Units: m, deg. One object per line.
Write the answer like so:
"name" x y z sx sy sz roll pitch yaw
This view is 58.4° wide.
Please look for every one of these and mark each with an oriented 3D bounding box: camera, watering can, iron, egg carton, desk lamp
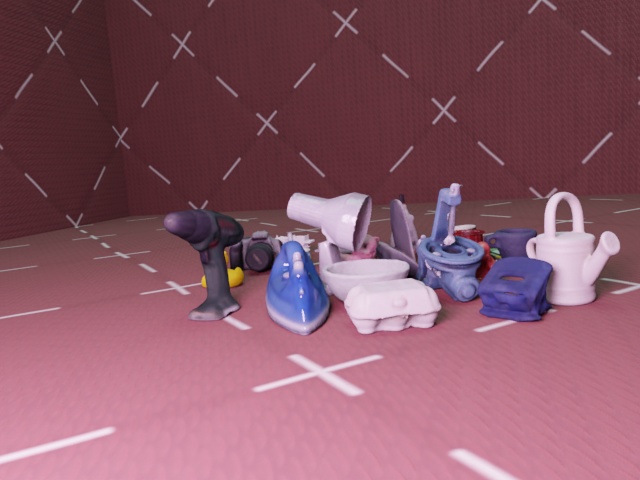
"camera" -0.174 0.032 1.510 0.143 0.101 0.137 -4 8 1
"watering can" 0.443 0.012 1.017 0.172 0.194 0.101 3 11 39
"iron" -0.041 0.069 1.041 0.119 0.141 0.258 -5 8 -7
"egg carton" 0.118 0.108 0.943 0.150 0.069 0.107 -5 8 -7
"desk lamp" 0.011 0.004 1.212 0.202 0.213 0.118 -1 9 20

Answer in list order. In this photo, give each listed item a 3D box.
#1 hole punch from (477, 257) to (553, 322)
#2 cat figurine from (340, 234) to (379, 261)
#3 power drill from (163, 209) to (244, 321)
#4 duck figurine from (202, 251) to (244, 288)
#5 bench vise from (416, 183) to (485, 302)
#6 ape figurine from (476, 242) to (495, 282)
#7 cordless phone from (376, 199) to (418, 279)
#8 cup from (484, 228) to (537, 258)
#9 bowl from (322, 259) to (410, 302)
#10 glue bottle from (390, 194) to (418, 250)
"hole punch" 0.328 0.080 0.959 0.108 0.091 0.101 3 11 42
"cat figurine" 0.081 0.030 1.338 0.128 0.118 0.067 -5 8 -5
"power drill" -0.211 0.041 1.083 0.075 0.208 0.230 -1 9 18
"duck figurine" -0.232 0.066 1.352 0.104 0.086 0.078 -1 9 19
"bench vise" 0.232 -0.001 1.122 0.122 0.220 0.206 -9 10 -31
"ape figurine" 0.329 0.049 1.171 0.077 0.092 0.076 1 10 30
"cordless phone" 0.173 -0.001 1.270 0.094 0.185 0.147 -6 8 -11
"cup" 0.424 0.026 1.278 0.118 0.095 0.091 -5 8 -8
"bowl" 0.089 0.086 1.096 0.167 0.075 0.167 -4 8 1
"glue bottle" 0.227 -0.039 1.552 0.078 0.173 0.037 -7 9 -21
